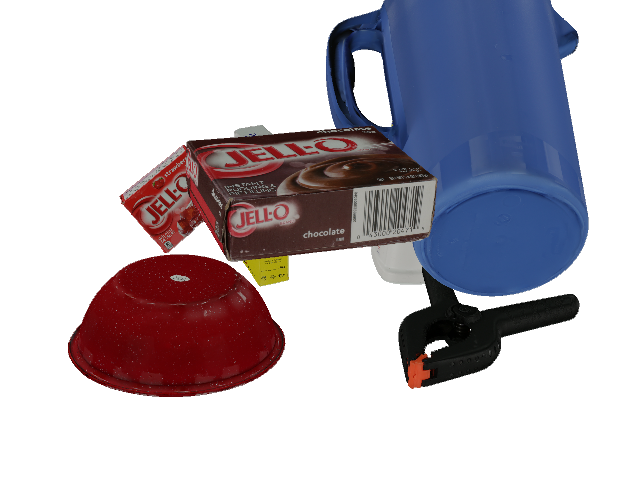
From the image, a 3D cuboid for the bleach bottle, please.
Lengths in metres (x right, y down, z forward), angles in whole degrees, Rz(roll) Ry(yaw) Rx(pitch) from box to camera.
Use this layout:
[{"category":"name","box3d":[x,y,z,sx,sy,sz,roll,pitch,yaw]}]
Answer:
[{"category":"bleach bottle","box3d":[0.102,-0.084,1.162,0.068,0.251,0.102,0,26,-9]}]

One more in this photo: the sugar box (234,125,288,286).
[{"category":"sugar box","box3d":[-0.073,-0.043,1.305,0.048,0.176,0.093,-12,26,-17]}]

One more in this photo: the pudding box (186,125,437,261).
[{"category":"pudding box","box3d":[-0.008,-0.028,0.564,0.113,0.039,0.090,-5,26,-19]}]

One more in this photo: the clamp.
[{"category":"clamp","box3d":[0.127,0.075,1.009,0.165,0.036,0.209,19,32,33]}]

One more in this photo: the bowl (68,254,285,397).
[{"category":"bowl","box3d":[-0.105,0.053,0.790,0.162,0.055,0.162,2,22,-1]}]

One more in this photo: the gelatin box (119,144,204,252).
[{"category":"gelatin box","box3d":[-0.151,-0.043,1.106,0.089,0.073,0.030,-39,24,-1]}]

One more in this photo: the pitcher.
[{"category":"pitcher","box3d":[0.098,-0.083,0.730,0.149,0.243,0.144,-32,-53,28]}]
